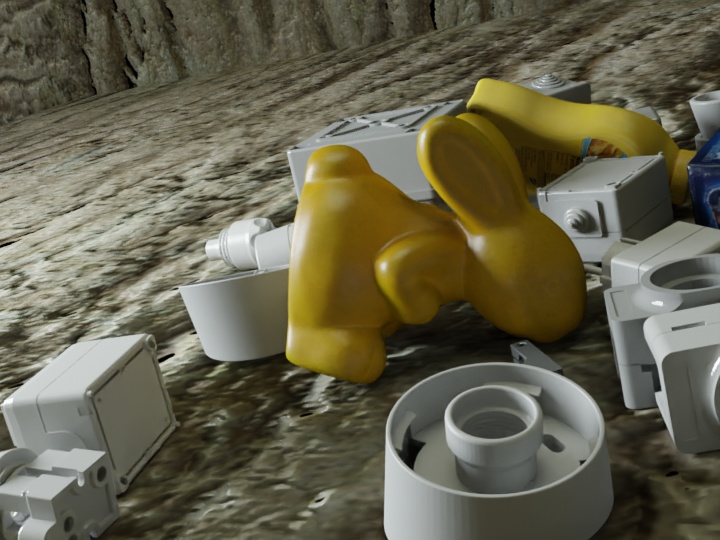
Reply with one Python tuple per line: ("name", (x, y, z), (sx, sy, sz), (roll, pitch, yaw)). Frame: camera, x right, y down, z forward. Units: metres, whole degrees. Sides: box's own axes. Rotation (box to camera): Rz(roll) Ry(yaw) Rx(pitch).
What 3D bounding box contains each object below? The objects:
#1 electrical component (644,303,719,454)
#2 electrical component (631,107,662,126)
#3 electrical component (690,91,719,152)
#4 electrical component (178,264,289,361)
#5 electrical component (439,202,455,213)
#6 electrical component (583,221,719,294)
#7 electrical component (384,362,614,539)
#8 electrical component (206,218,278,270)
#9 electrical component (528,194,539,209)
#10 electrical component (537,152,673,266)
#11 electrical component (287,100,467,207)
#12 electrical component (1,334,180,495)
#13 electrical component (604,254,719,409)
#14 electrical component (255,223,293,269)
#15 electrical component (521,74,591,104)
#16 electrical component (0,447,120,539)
("electrical component", (0.179, 0.045, 0.478), (0.089, 0.050, 0.055), (-12, 16, 9))
("electrical component", (0.205, -0.093, 0.895), (0.096, 0.061, 0.061), (-10, 17, 12))
("electrical component", (0.310, -0.123, 0.923), (0.045, 0.055, 0.045), (-12, 16, 4))
("electrical component", (-0.069, 0.020, 0.729), (0.099, 0.064, 0.099), (-12, 16, 4))
("electrical component", (0.055, -0.026, 0.788), (0.061, 0.061, 0.096), (-25, 20, -35))
("electrical component", (0.164, 0.003, 0.615), (0.066, 0.047, 0.077), (-25, 28, -35))
("electrical component", (0.057, 0.085, 0.457), (0.099, 0.064, 0.099), (-5, 29, 3))
("electrical component", (-0.103, -0.021, 0.932), (0.062, 0.043, 0.043), (-7, 17, 23))
("electrical component", (0.117, -0.067, 0.908), (0.055, 0.048, 0.066), (-7, 16, -6))
("electrical component", (0.168, -0.038, 0.741), (0.062, 0.061, 0.096), (1, 21, 39))
("electrical component", (0.019, -0.081, 0.784), (0.109, 0.056, 0.109), (-6, 18, 24))
("electrical component", (-0.148, 0.078, 0.602), (0.061, 0.061, 0.096), (-8, 17, 17))
("electrical component", (0.171, 0.027, 0.532), (0.089, 0.055, 0.050), (-10, 17, 11))
("electrical component", (-0.051, -0.009, 0.832), (0.047, 0.055, 0.055), (-15, 16, 7))
("electrical component", (0.158, -0.121, 0.965), (0.100, 0.099, 0.048), (-21, 31, -24))
("electrical component", (-0.156, 0.113, 0.526), (0.055, 0.048, 0.066), (2, 21, 23))
